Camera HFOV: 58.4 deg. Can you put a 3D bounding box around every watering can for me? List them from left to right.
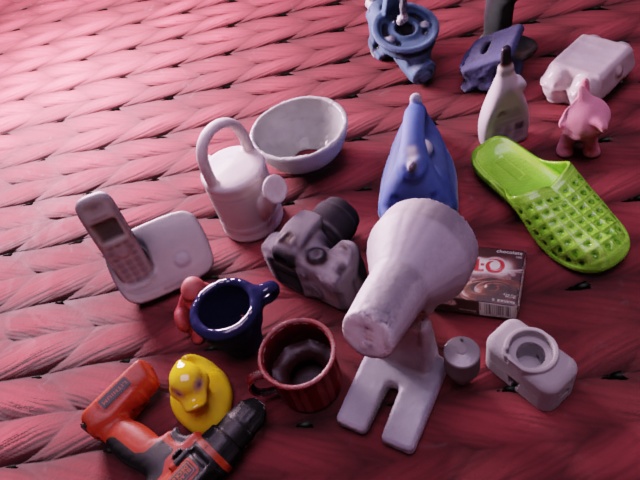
[{"bbox_3d":[-0.118,-0.094,0.848,0.172,0.194,0.101,7,52,20],"label":"watering can"}]

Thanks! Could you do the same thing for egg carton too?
[{"bbox_3d":[0.443,-0.278,0.947,0.107,0.069,0.150,33,64,34],"label":"egg carton"}]

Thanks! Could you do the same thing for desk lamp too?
[{"bbox_3d":[0.090,0.090,0.624,0.117,0.214,0.203,14,55,25],"label":"desk lamp"}]

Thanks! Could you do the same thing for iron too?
[{"bbox_3d":[0.143,-0.137,0.855,0.118,0.142,0.258,-2,50,12],"label":"iron"}]

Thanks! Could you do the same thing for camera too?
[{"bbox_3d":[0.007,0.003,0.796,0.142,0.101,0.137,23,59,30],"label":"camera"}]

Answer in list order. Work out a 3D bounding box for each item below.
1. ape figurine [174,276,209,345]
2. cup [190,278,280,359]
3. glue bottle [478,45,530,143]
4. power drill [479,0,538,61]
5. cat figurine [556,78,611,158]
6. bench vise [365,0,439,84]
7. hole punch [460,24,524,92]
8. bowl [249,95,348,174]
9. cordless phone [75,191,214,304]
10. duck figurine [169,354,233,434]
[{"bbox_3d":[-0.163,0.085,0.775,0.077,0.092,0.076,-8,49,8],"label":"ape figurine"},{"bbox_3d":[-0.098,0.103,0.741,0.118,0.095,0.091,-28,49,-10],"label":"cup"},{"bbox_3d":[0.280,-0.217,0.866,0.078,0.173,0.037,-17,48,0],"label":"glue bottle"},{"bbox_3d":[0.339,-0.428,1.009,0.076,0.209,0.228,-39,52,-19],"label":"power drill"},{"bbox_3d":[0.392,-0.186,0.848,0.067,0.118,0.128,5,52,18],"label":"cat figurine"},{"bbox_3d":[0.127,-0.412,1.042,0.122,0.220,0.206,-39,52,-19],"label":"bench vise"},{"bbox_3d":[0.301,-0.321,1.006,0.100,0.091,0.109,13,54,24],"label":"hole punch"},{"bbox_3d":[-0.029,-0.165,0.967,0.167,0.075,0.167,-7,49,8],"label":"bowl"},{"bbox_3d":[-0.246,-0.007,0.812,0.148,0.185,0.094,-27,49,-9],"label":"cordless phone"},{"bbox_3d":[-0.155,0.177,0.698,0.077,0.086,0.104,-24,49,-6],"label":"duck figurine"}]
